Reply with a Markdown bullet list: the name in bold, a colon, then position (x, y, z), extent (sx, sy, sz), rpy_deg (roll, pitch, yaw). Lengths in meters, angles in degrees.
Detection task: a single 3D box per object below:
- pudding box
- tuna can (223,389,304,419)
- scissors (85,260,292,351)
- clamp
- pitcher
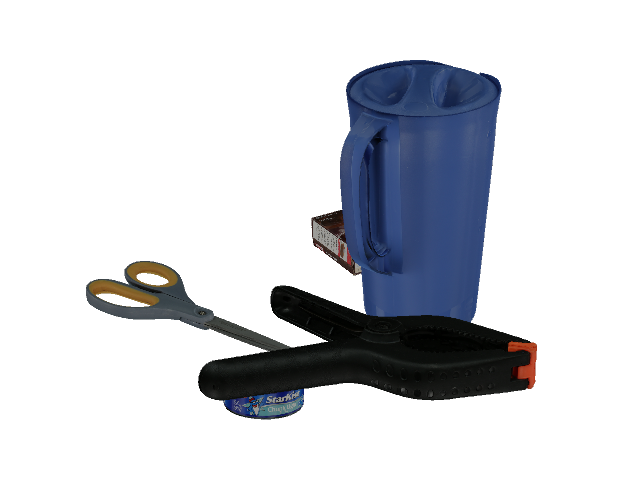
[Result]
- **pudding box**: position (0.060, -0.007, 1.177), extent (0.113, 0.039, 0.090), rpy_deg (-18, 30, -25)
- **tuna can**: position (-0.059, 0.154, 1.108), extent (0.086, 0.034, 0.086), rpy_deg (2, 14, -1)
- **scissors**: position (-0.107, 0.058, 0.947), extent (0.202, 0.016, 0.096), rpy_deg (12, 28, 7)
- **clamp**: position (0.038, 0.070, 0.720), extent (0.210, 0.036, 0.164), rpy_deg (2, 18, 8)
- **pitcher**: position (0.085, -0.029, 0.967), extent (0.149, 0.243, 0.145), rpy_deg (-5, 29, -5)
